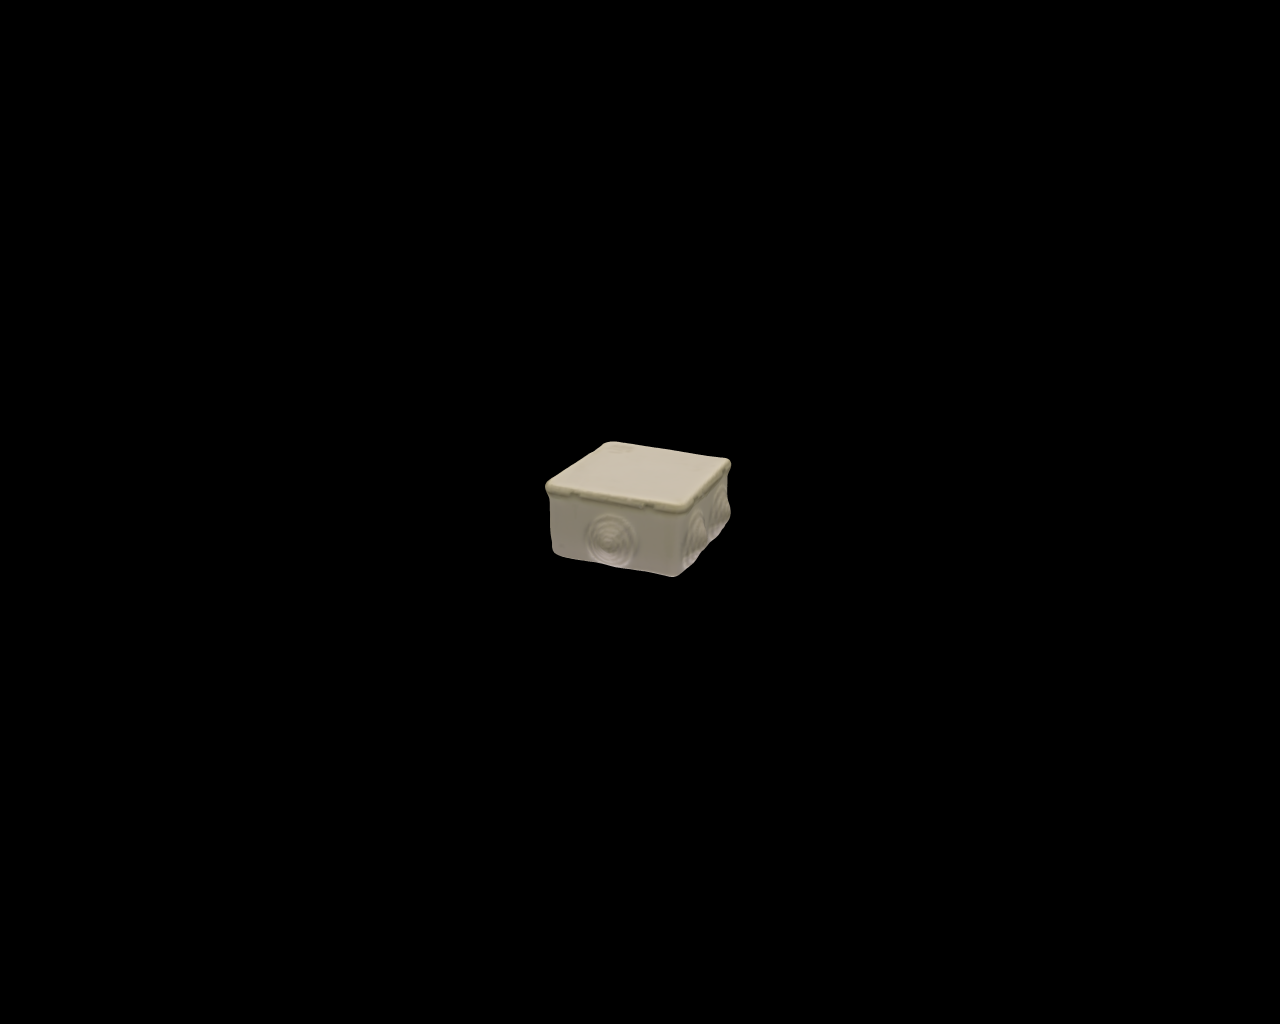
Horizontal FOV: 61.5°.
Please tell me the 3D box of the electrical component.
[{"bbox_3d":[0.001,-0.003,0.650,0.100,0.048,0.100,10,24,22],"label":"electrical component"}]
